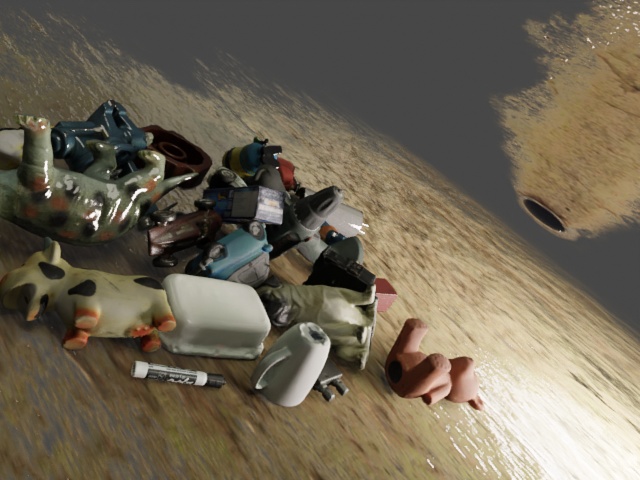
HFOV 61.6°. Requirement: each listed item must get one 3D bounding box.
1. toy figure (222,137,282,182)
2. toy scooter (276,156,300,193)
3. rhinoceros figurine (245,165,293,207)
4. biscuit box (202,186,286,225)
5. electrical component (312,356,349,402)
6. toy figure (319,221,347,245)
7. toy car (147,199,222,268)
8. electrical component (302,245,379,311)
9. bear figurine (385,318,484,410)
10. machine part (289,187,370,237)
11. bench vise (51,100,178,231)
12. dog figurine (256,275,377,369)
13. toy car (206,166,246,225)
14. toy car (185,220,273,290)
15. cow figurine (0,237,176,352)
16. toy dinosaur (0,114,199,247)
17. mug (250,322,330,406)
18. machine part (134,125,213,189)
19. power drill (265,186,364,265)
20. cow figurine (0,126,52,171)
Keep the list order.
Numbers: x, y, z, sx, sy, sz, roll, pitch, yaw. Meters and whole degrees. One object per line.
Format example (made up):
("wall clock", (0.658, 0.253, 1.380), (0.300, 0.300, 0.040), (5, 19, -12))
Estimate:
("toy figure", (-0.158, -0.185, 1.233), (0.089, 0.082, 0.180), (39, -21, -25))
("toy scooter", (-0.104, -0.164, 1.360), (0.135, 0.075, 0.184), (13, 25, -39))
("rhinoceros figurine", (-0.081, -0.075, 1.144), (0.073, 0.112, 0.190), (-39, 111, -29))
("biscuit box", (-0.148, -0.062, 0.992), (0.063, 0.059, 0.203), (11, -5, -40))
("electrical component", (0.000, 0.205, 0.826), (0.063, 0.021, 0.094), (-1, 40, -51))
("toy figure", (0.012, -0.010, 1.182), (0.064, 0.057, 0.155), (-1, 21, -29))
("toy car", (-0.217, -0.014, 0.885), (0.053, 0.089, 0.202), (7, 12, 14))
("electrical component", (0.037, 0.092, 0.976), (0.134, 0.114, 0.058), (33, 26, 7))
("bear figurine", (0.215, 0.224, 0.925), (0.196, 0.131, 0.120), (12, 33, -27))
("machine part", (0.017, -0.065, 1.303), (0.243, 0.079, 0.079), (22, 26, -24))
("bench vise", (-0.349, -0.124, 0.937), (0.240, 0.129, 0.223), (57, 14, 3))
("dog figurine", (-0.007, 0.133, 0.896), (0.191, 0.172, 0.121), (7, 45, 14))
("toy car", (-0.161, -0.075, 1.111), (0.202, 0.073, 0.056), (42, 29, 20))
("toy car", (-0.137, 0.042, 0.886), (0.103, 0.109, 0.161), (53, 36, -1))
("cow figurine", (-0.288, 0.068, 0.668), (0.195, 0.085, 0.127), (11, 37, -34))
("toy dinosaur", (-0.342, -0.056, 0.754), (0.131, 0.192, 0.404), (15, 2, 43))
("mug", (-0.042, 0.166, 0.746), (0.109, 0.107, 0.081), (9, 31, -46))
("machine part", (-0.319, -0.176, 1.142), (0.179, 0.056, 0.179), (27, 23, -13))
("power drill", (-0.002, -0.003, 1.017), (0.207, 0.232, 0.086), (26, 44, -50))
("cow figurine", (-0.493, -0.152, 0.874), (0.098, 0.068, 0.167), (21, 25, -12))
